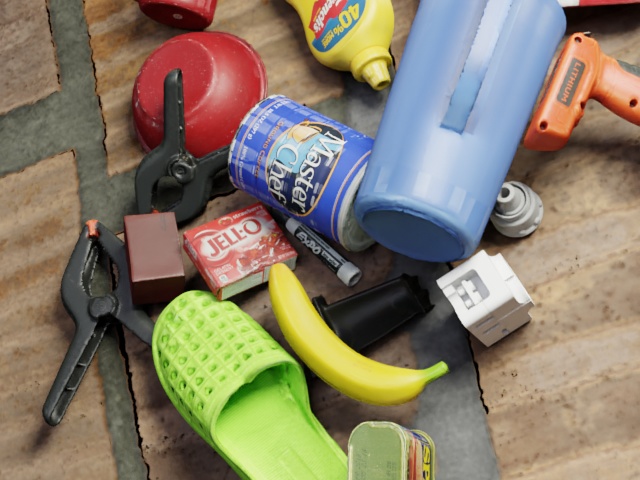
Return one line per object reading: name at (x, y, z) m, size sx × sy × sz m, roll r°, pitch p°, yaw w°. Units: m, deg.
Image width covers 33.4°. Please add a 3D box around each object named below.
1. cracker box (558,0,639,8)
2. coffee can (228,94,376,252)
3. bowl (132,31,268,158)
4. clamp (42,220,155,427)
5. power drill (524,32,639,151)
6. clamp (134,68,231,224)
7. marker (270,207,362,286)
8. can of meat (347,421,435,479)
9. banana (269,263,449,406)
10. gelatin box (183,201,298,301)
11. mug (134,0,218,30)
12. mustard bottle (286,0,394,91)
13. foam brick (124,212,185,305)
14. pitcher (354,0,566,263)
cracker box at (0.201, -0.294, 0.977) m, size 0.214 × 0.072 × 0.164 m, roll 0°, pitch 106°, yaw 22°
coffee can at (-0.002, -0.064, 1.005) m, size 0.140 × 0.102 × 0.103 m, roll 29°, pitch 86°, yaw 27°
bowl at (-0.139, -0.157, 1.119) m, size 0.162 × 0.055 × 0.162 m, roll -7°, pitch 71°, yaw 21°
clamp at (-0.204, 0.075, 1.081) m, size 0.164 × 0.036 × 0.210 m, roll -10°, pitch 66°, yaw 9°
power drill at (0.271, -0.080, 0.891) m, size 0.187 × 0.057 × 0.184 m, roll 22°, pitch 73°, yaw 3°
clamp at (-0.142, -0.085, 1.074) m, size 0.120 × 0.039 × 0.172 m, roll 43°, pitch 107°, yaw -2°
marker at (-0.007, 0.001, 1.033) m, size 0.121 × 0.020 × 0.020 m, roll 42°, pitch 92°, yaw 27°
can of meat at (0.059, 0.207, 0.904) m, size 0.057 × 0.083 × 0.102 m, roll -4°, pitch 72°, yaw 21°
banana at (0.018, 0.094, 0.949) m, size 0.198 × 0.037 × 0.069 m, roll 31°, pitch 76°, yaw 25°
gelatin box at (-0.078, 0.010, 1.030) m, size 0.089 × 0.030 × 0.073 m, roll -22°, pitch 60°, yaw -24°
mug at (-0.158, -0.279, 1.145) m, size 0.117 × 0.093 × 0.081 m, roll 9°, pitch 82°, yaw 14°
mustard bottle at (0.023, -0.228, 1.069) m, size 0.096 × 0.058 × 0.192 m, roll -40°, pitch 62°, yaw 30°
foam brick at (-0.164, 0.019, 1.058) m, size 0.053 × 0.051 × 0.078 m, roll -5°, pitch 58°, yaw -12°
pitcher at (0.117, -0.112, 0.909) m, size 0.145 × 0.149 × 0.242 m, roll 0°, pitch 60°, yaw 43°
